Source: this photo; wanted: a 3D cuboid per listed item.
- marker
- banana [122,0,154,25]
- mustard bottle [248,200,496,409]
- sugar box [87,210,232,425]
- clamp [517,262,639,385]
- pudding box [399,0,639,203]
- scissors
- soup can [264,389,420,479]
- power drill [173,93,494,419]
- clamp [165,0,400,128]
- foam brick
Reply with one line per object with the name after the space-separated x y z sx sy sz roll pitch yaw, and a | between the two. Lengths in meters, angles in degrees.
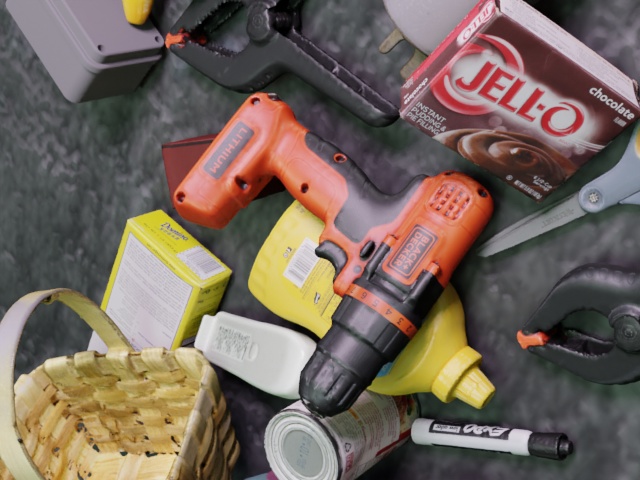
0.118 0.139 0.743 0.121 0.020 0.020 -1 102 39 | marker
-0.149 -0.269 0.821 0.070 0.037 0.198 -21 81 62 | banana
0.043 0.052 0.749 0.192 0.058 0.096 39 103 23 | mustard bottle
-0.143 0.072 0.916 0.093 0.048 0.176 40 128 23 | sugar box
0.201 0.056 0.641 0.172 0.039 0.120 -25 87 48 | clamp
0.117 -0.084 0.628 0.113 0.039 0.090 28 132 -20 | pudding box
0.185 -0.016 0.646 0.096 0.016 0.202 52 128 14 | scissors
0.017 0.136 0.769 0.069 0.102 0.068 13 111 35 | soup can
-0.005 0.001 0.714 0.188 0.057 0.184 34 80 19 | power drill
-0.029 -0.166 0.759 0.210 0.036 0.164 7 99 39 | clamp
-0.074 -0.055 0.817 0.078 0.052 0.051 -2 102 40 | foam brick
